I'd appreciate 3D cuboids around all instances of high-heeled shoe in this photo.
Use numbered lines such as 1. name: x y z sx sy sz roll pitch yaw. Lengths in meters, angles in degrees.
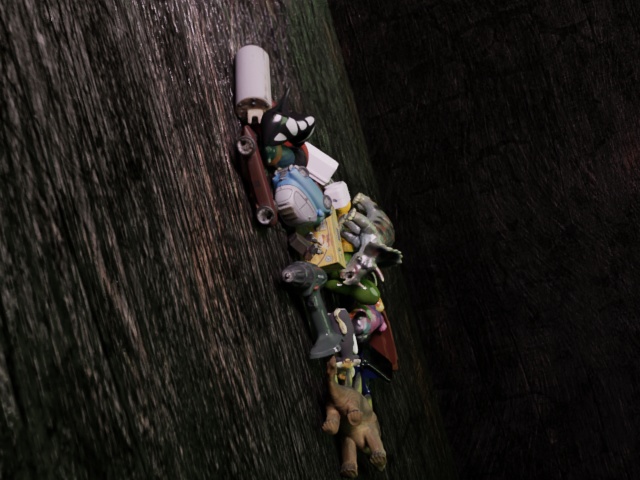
1. high-heeled shoe: -0.072 -0.214 1.145 0.248 0.086 0.145 70 35 -69

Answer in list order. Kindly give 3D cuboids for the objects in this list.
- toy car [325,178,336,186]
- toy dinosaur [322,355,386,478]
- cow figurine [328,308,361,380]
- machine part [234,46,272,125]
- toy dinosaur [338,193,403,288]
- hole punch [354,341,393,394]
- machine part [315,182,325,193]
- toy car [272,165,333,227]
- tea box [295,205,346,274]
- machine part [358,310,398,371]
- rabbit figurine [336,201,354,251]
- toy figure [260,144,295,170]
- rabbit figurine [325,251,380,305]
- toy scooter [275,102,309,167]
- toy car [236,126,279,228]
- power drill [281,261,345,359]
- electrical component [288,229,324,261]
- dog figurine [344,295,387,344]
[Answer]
1. toy car: 0.009 -0.183 1.581 0.201 0.056 0.074 50 3 -30
2. toy dinosaur: 0.087 0.416 1.200 0.199 0.105 0.470 -90 165 -58
3. cow figurine: 0.055 0.244 1.259 0.098 0.068 0.167 131 -53 -73
4. machine part: -0.146 -0.336 1.157 0.079 0.079 0.243 55 24 -54
5. toy dinosaur: 0.145 -0.020 1.478 0.192 0.131 0.405 40 28 -4
6. hole punch: 0.134 0.362 1.518 0.116 0.092 0.142 43 22 -5
7. machine part: -0.001 -0.085 1.497 0.179 0.056 0.179 -15 90 -75
8. toy car: -0.050 -0.084 1.217 0.161 0.109 0.103 56 39 -30
9. tea box: -0.003 -0.004 1.313 0.068 0.098 0.169 41 38 -65
10. machine part: 0.177 0.319 1.694 0.201 0.087 0.201 38 37 -69
11. rabbit figurine: 0.080 -0.049 1.650 0.173 0.122 0.162 38 34 -61
12. toy figure: -0.104 -0.191 1.207 0.064 0.058 0.154 69 18 9
13. rabbit figurine: 0.095 0.104 1.450 0.159 0.121 0.170 16 23 -38
14. toy scooter: -0.080 -0.256 1.338 0.135 0.075 0.183 -113 -174 -68
15. toy car: -0.125 -0.120 1.048 0.089 0.053 0.202 -79 155 -73
16. power drill: -0.019 0.145 1.149 0.232 0.086 0.207 -19 85 -79
17. electrical component: -0.031 0.009 1.227 0.078 0.045 0.102 45 9 -15
18. dog figurine: 0.109 0.202 1.518 0.219 0.109 0.191 37 40 -64
